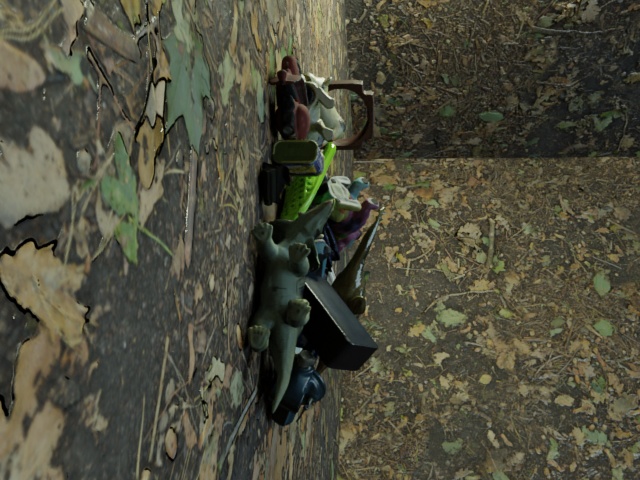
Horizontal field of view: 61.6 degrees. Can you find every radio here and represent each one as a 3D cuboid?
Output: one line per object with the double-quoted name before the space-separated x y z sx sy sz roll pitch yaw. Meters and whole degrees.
"radio" 0.011 0.160 1.103 0.131 0.073 0.230 26 20 -51

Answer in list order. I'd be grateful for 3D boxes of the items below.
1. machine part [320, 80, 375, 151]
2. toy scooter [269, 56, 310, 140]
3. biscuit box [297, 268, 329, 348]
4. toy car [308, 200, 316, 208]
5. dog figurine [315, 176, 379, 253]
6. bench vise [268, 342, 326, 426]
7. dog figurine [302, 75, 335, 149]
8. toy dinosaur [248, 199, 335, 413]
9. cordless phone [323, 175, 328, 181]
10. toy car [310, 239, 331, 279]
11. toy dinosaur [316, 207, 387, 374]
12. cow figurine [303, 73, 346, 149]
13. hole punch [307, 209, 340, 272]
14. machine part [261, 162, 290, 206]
"machine part" 0.064 -0.378 1.630 0.087 0.202 0.200 -84 172 -66
"toy scooter" -0.064 -0.289 1.105 0.135 0.075 0.183 -55 142 -79
"biscuit box" -0.029 0.166 1.327 0.063 0.059 0.202 -59 161 -77
"toy car" 0.012 -0.110 1.398 0.201 0.073 0.056 12 48 -46
"dog figurine" 0.044 -0.049 1.358 0.219 0.191 0.108 -58 -133 40
"bench vise" -0.035 0.263 1.112 0.241 0.129 0.223 -52 154 -50
"dog figurine" -0.039 -0.299 1.301 0.191 0.121 0.172 -136 -133 -79
"toy dinosaur" -0.065 0.104 0.993 0.192 0.131 0.404 67 30 -72
"cordless phone" -0.018 -0.205 1.478 0.146 0.089 0.184 75 13 -65
"toy car" -0.041 0.039 1.208 0.161 0.109 0.103 88 -24 -52
"toy dinosaur" 0.061 0.142 1.299 0.198 0.105 0.471 -40 155 -77
"cow figurine" 0.003 -0.352 1.417 0.127 0.085 0.194 -36 98 -42
"hole punch" -0.003 -0.004 1.283 0.092 0.116 0.142 -42 130 -32
"machine part" -0.089 -0.118 1.059 0.139 0.039 0.084 -64 148 -71
